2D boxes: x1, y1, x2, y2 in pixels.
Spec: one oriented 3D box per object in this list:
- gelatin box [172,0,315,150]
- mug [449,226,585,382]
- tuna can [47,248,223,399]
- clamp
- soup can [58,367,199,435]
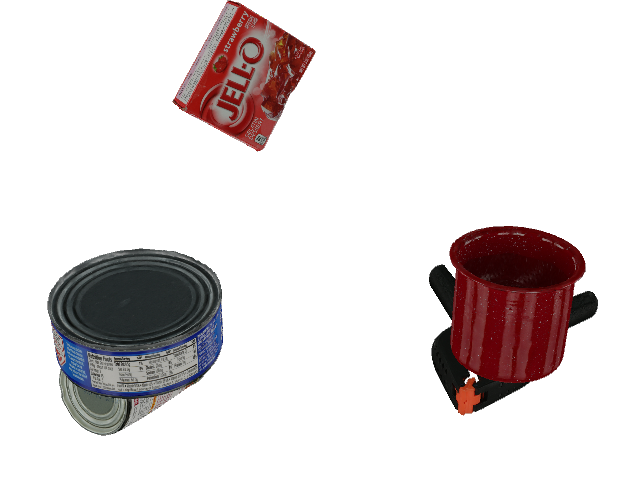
[{"bbox_3d":[-0.057,-0.122,0.798,0.073,0.089,0.030,26,5,-32],"label":"gelatin box"},{"bbox_3d":[0.131,0.041,0.765,0.093,0.081,0.117,-9,30,-17],"label":"mug"},{"bbox_3d":[-0.091,0.041,0.536,0.086,0.034,0.086,0,32,0],"label":"tuna can"},{"bbox_3d":[0.149,0.085,0.978,0.165,0.036,0.209,13,32,24],"label":"clamp"},{"bbox_3d":[-0.142,0.099,0.818,0.069,0.068,0.102,0,15,30],"label":"soup can"}]
